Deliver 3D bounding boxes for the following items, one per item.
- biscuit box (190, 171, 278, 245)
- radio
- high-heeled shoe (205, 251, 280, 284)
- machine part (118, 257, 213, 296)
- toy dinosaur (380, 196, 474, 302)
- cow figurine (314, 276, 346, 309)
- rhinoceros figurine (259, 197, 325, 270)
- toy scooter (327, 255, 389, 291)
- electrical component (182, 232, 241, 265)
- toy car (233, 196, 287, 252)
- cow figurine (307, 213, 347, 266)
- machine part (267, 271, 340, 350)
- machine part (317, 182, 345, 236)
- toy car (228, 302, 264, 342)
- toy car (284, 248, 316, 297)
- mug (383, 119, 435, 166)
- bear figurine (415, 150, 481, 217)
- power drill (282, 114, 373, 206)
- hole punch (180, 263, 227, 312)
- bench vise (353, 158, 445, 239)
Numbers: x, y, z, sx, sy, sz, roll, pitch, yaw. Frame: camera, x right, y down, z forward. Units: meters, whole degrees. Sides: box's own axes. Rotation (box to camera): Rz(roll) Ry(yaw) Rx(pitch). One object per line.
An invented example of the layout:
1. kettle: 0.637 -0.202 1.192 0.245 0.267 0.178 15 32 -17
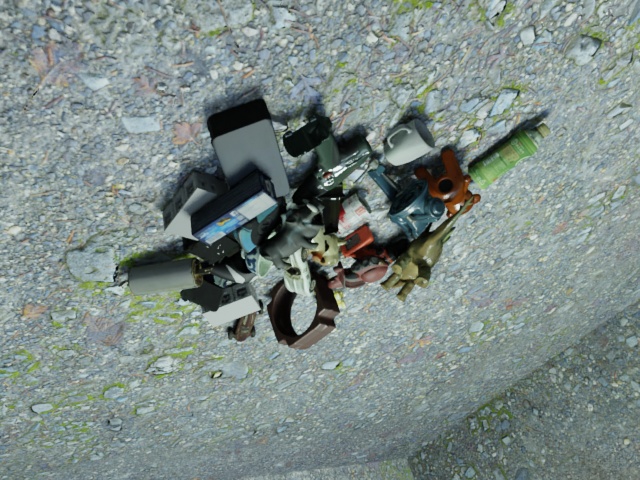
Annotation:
1. biscuit box: -0.191 -0.066 1.168 0.203 0.063 0.059 -29 142 19
2. radio: -0.150 -0.178 1.156 0.131 0.073 0.229 -18 142 -3
3. high-heeled shoe: -0.168 0.037 1.413 0.249 0.086 0.145 -3 138 -31
4. machine part: -0.387 0.092 1.350 0.243 0.079 0.079 -9 144 8
5. toy dinosaur: 0.281 0.035 1.468 0.198 0.105 0.471 -53 178 -28
6. cow figurine: 0.016 0.170 1.682 0.098 0.068 0.167 -21 143 10
7. rhinoceros figurine: -0.059 -0.019 1.263 0.190 0.073 0.112 -44 108 6
8. toy scooter: 0.099 0.087 1.506 0.184 0.075 0.135 -21 153 8
9. electrical component: -0.257 -0.004 1.336 0.134 0.058 0.114 -33 144 17
10. toy car: -0.156 -0.061 1.269 0.161 0.103 0.109 -49 155 -20
11. cow figurine: -0.003 -0.004 1.420 0.086 0.127 0.194 9 141 38
12. machine part: -0.050 0.203 1.573 0.201 0.201 0.087 -40 142 24
13. machine part: 0.027 -0.079 1.342 0.084 0.039 0.138 -4 100 -31
14. toy car: -0.233 0.257 1.684 0.089 0.053 0.202 2 139 -22
15. toy car: -0.063 0.075 1.396 0.074 0.056 0.201 13 136 26
16. mug: 0.197 -0.224 1.256 0.107 0.081 0.109 -34 149 33
17. bear figurine: 0.350 -0.139 1.430 0.120 0.132 0.195 -33 160 19
18. power drill: -0.003 -0.176 1.208 0.232 0.086 0.207 -32 146 11
19. hole punch: -0.307 0.116 1.455 0.116 0.092 0.142 24 135 -3
20. bench vise: 0.199 -0.111 1.350 0.240 0.224 0.129 43 84 -15
